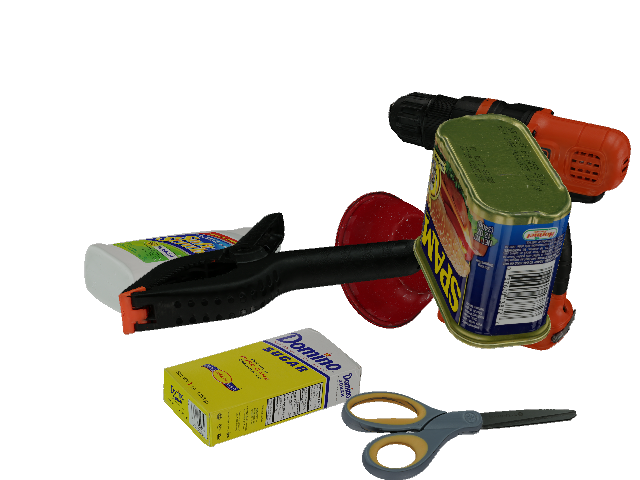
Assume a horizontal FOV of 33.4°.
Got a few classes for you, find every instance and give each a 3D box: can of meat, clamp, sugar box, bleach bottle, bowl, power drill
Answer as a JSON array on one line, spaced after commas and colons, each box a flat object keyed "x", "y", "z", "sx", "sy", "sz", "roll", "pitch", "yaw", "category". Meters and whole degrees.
[{"x": 0.090, "y": -0.008, "z": 0.569, "sx": 0.057, "sy": 0.084, "sz": 0.102, "roll": -4, "pitch": 38, "yaw": -11, "category": "can of meat"}, {"x": -0.041, "y": 0.023, "z": 0.738, "sx": 0.165, "sy": 0.036, "sz": 0.209, "roll": 8, "pitch": 20, "yaw": 40, "category": "clamp"}, {"x": -0.056, "y": 0.141, "z": 1.056, "sx": 0.175, "sy": 0.048, "sz": 0.093, "roll": -16, "pitch": 32, "yaw": -32, "category": "sugar box"}, {"x": -0.154, "y": 0.024, "z": 1.298, "sx": 0.250, "sy": 0.068, "sz": 0.103, "roll": -15, "pitch": 31, "yaw": -43, "category": "bleach bottle"}, {"x": 0.093, "y": 0.019, "z": 1.228, "sx": 0.161, "sy": 0.162, "sz": 0.055, "roll": 0, "pitch": -8, "yaw": -42, "category": "bowl"}, {"x": 0.134, "y": -0.017, "z": 0.822, "sx": 0.185, "sy": 0.188, "sz": 0.057, "roll": 16, "pitch": 34, "yaw": 26, "category": "power drill"}]

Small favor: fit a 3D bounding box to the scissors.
[{"x": 0.117, "y": 0.165, "z": 0.884, "sx": 0.201, "sy": 0.016, "sz": 0.096, "roll": 7, "pitch": 40, "yaw": 0, "category": "scissors"}]
